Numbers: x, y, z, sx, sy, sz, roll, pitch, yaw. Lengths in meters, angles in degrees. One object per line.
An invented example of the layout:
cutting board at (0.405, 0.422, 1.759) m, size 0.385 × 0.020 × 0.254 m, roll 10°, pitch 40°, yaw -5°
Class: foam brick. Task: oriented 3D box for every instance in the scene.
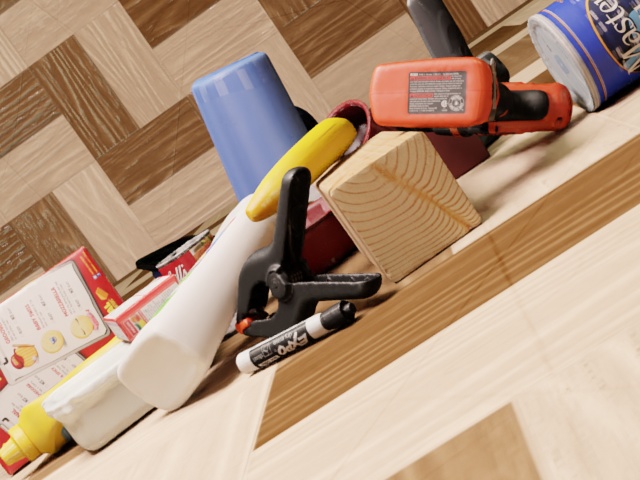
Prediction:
foam brick at (0.135, -0.108, 1.115) m, size 0.053 × 0.078 × 0.051 m, roll -32°, pitch 7°, yaw 10°

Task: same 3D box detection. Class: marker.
marker at (-0.019, 0.077, 0.845) m, size 0.121 × 0.020 × 0.020 m, roll -30°, pitch 9°, yaw 33°

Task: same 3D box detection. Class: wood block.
wood block at (0.060, -0.037, 0.939) m, size 0.090 × 0.091 × 0.206 m, roll -35°, pitch 7°, yaw -1°

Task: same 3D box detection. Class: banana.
banana at (-0.007, -0.074, 0.995) m, size 0.070 × 0.037 × 0.197 m, roll -55°, pitch -5°, yaw 32°

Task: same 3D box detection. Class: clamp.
clamp at (-0.016, 0.036, 0.875) m, size 0.039 × 0.120 × 0.172 m, roll -15°, pitch -33°, yaw -37°

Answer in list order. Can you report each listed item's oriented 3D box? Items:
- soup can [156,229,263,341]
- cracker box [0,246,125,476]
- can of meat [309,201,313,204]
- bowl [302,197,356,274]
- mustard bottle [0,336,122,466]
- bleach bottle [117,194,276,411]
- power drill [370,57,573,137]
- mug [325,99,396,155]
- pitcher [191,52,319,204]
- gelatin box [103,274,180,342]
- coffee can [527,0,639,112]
soup can at (-0.115, 0.049, 1.120) m, size 0.068 × 0.102 × 0.068 m, roll -34°, pitch 8°, yaw 5°
cracker box at (-0.310, 0.133, 1.214) m, size 0.213 × 0.164 × 0.072 m, roll -36°, pitch 5°, yaw -13°
can of meat at (-0.040, 0.005, 1.251) m, size 0.102 × 0.057 × 0.084 m, roll -38°, pitch 6°, yaw -22°
bowl at (-0.007, 0.001, 1.130) m, size 0.162 × 0.055 × 0.162 m, roll -34°, pitch 7°, yaw 5°
mustard bottle at (-0.255, 0.170, 1.126) m, size 0.191 × 0.058 × 0.096 m, roll -39°, pitch -12°, yaw -17°
bleach bottle at (-0.094, 0.038, 0.997) m, size 0.103 × 0.068 × 0.250 m, roll -51°, pitch 7°, yaw 42°
power drill at (0.116, -0.123, 0.953) m, size 0.185 × 0.057 × 0.187 m, roll 0°, pitch 3°, yaw 28°
mug at (0.059, -0.109, 1.193) m, size 0.117 × 0.081 × 0.093 m, roll -54°, pitch 37°, yaw 17°
pitcher at (-0.062, -0.118, 1.384) m, size 0.145 × 0.243 × 0.149 m, roll -25°, pitch 11°, yaw 3°
gelatin box at (-0.173, 0.068, 1.058) m, size 0.073 × 0.030 × 0.089 m, roll -38°, pitch 8°, yaw -17°
coffee can at (0.274, -0.196, 0.959) m, size 0.140 × 0.103 × 0.103 m, roll -34°, pitch 7°, yaw 3°
